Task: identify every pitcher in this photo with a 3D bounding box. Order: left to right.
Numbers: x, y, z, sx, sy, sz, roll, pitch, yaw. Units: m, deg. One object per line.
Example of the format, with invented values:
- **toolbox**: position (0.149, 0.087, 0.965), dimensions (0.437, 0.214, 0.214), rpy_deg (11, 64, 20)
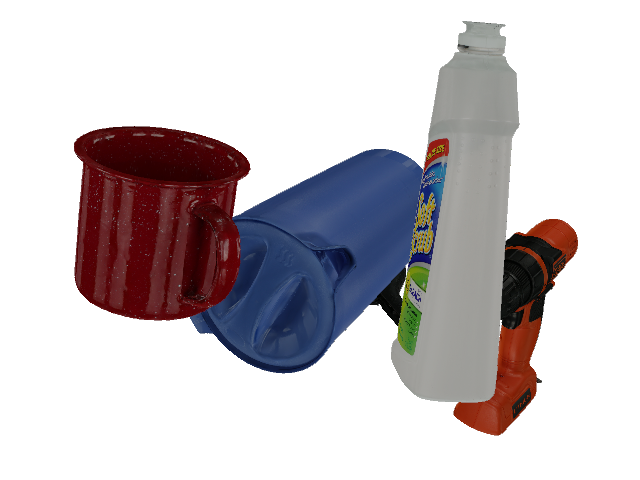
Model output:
- **pitcher**: position (0.000, 0.007, 0.929), dimensions (0.149, 0.145, 0.242), rpy_deg (23, 31, 21)

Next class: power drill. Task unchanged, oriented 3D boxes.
- **power drill**: position (0.176, 0.085, 0.994), dimensions (0.057, 0.188, 0.184), rpy_deg (25, 31, 26)

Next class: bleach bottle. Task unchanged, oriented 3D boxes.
- **bleach bottle**: position (0.096, -0.022, 0.732), dimensions (0.068, 0.251, 0.102), rpy_deg (3, 13, -6)

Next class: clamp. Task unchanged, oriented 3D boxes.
- **clamp**: position (0.063, 0.056, 1.146), dimensions (0.120, 0.171, 0.039), rpy_deg (7, -40, 7)

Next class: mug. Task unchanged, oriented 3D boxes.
- **mug**: position (-0.081, -0.005, 0.571), dimensions (0.093, 0.081, 0.117), rpy_deg (-11, 30, -42)
